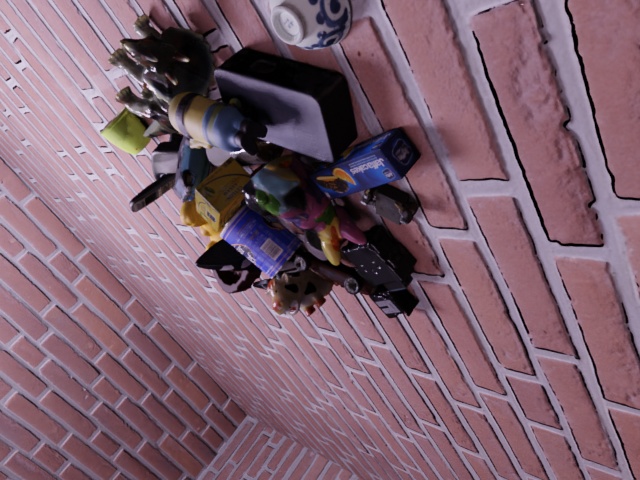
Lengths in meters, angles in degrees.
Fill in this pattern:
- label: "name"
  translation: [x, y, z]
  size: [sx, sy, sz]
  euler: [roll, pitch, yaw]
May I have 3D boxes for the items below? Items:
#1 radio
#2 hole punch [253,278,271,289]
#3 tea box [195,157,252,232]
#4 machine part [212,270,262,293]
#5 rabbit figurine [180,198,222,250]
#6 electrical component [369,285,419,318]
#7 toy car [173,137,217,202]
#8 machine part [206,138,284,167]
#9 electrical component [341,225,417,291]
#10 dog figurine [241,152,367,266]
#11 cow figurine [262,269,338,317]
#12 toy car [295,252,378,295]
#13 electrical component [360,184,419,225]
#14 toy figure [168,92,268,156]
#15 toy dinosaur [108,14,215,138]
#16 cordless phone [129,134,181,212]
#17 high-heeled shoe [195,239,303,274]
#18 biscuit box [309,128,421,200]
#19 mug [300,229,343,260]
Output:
- label: "radio"
  translation: [-0.059, -0.220, 0.868]
  size: [0.230, 0.073, 0.131]
  euler: [23, 148, 28]
- label: "hole punch"
  translation: [-0.100, 0.090, 1.394]
  size: [0.116, 0.092, 0.142]
  euler: [20, 159, -25]
- label: "tea box"
  translation: [-0.188, -0.085, 1.054]
  size: [0.068, 0.098, 0.169]
  euler: [45, 166, 0]
- label: "machine part"
  translation: [-0.217, 0.048, 1.390]
  size: [0.180, 0.056, 0.179]
  euler: [3, 94, 45]
- label: "rabbit figurine"
  translation: [-0.251, -0.058, 1.269]
  size: [0.122, 0.162, 0.173]
  euler: [-16, 154, 38]
- label: "electrical component"
  translation: [0.146, 0.127, 1.157]
  size: [0.074, 0.048, 0.119]
  euler: [50, 150, -16]
- label: "toy car"
  translation: [-0.254, -0.159, 1.160]
  size: [0.103, 0.161, 0.109]
  euler: [8, 158, -23]
- label: "machine part"
  translation: [-0.146, -0.180, 1.034]
  size: [0.243, 0.079, 0.079]
  euler: [2, 134, 51]
- label: "electrical component"
  translation: [0.120, 0.041, 1.050]
  size: [0.134, 0.058, 0.115]
  euler: [46, 155, -10]
- label: "dog figurine"
  translation: [-0.019, -0.048, 0.978]
  size: [0.108, 0.191, 0.219]
  euler: [-42, 90, 24]
- label: "cow figurine"
  translation: [-0.043, 0.105, 1.214]
  size: [0.127, 0.195, 0.085]
  euler: [45, 128, 4]
- label: "toy car"
  translation: [0.034, 0.071, 1.164]
  size: [0.202, 0.089, 0.053]
  euler: [20, 111, 32]
- label: "electrical component"
  translation: [0.115, -0.060, 0.914]
  size: [0.102, 0.045, 0.078]
  euler: [31, 151, 17]
- label: "toy figure"
  translation: [-0.171, -0.194, 0.882]
  size: [0.180, 0.082, 0.089]
  euler: [24, 153, 36]
- label: "toy dinosaur"
  translation: [-0.291, -0.279, 1.038]
  size: [0.192, 0.131, 0.404]
  euler: [37, 159, 7]
- label: "cordless phone"
  translation: [-0.379, -0.150, 1.259]
  size: [0.089, 0.184, 0.146]
  euler: [42, 154, 7]
- label: "high-heeled shoe"
  translation: [-0.157, 0.052, 1.256]
  size: [0.145, 0.249, 0.086]
  euler: [87, 167, -52]
- label: "biscuit box"
  translation: [0.067, -0.119, 0.870]
  size: [0.062, 0.059, 0.203]
  euler: [49, 152, -18]
- label: "mug"
  translation: [-0.002, -0.003, 1.115]
  size: [0.110, 0.081, 0.107]
  euler: [30, 161, 10]
